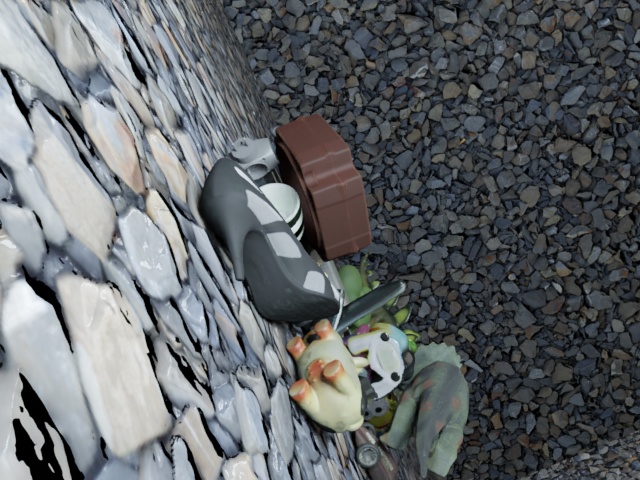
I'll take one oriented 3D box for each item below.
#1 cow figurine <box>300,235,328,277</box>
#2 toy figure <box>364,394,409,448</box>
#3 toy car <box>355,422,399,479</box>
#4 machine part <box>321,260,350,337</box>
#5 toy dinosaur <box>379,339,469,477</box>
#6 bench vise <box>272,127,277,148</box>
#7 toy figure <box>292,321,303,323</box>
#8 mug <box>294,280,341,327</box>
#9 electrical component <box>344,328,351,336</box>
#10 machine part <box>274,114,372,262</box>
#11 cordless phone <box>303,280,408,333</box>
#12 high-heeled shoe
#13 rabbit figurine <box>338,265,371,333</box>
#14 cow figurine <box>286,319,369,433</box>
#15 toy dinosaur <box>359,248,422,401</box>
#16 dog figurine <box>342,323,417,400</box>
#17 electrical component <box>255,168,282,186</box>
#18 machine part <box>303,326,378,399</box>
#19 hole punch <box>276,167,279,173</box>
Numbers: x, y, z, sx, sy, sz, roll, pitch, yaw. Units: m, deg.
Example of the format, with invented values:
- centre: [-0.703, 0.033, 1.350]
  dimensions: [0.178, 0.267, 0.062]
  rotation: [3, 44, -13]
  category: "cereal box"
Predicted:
- centre: [-0.003, -0.004, 0.995]
  dimensions: [0.098, 0.167, 0.068]
  rotation: [44, -18, -34]
  category: "cow figurine"
- centre: [0.125, 0.356, 1.110]
  dimensions: [0.180, 0.082, 0.089]
  rotation: [58, -4, -35]
  category: "toy figure"
- centre: [0.107, 0.387, 0.874]
  dimensions: [0.089, 0.053, 0.202]
  rotation: [-55, 122, -83]
  category: "toy car"
- centre: [0.011, 0.102, 1.116]
  dimensions: [0.079, 0.079, 0.243]
  rotation: [55, 11, -71]
  category: "machine part"
- centre: [0.185, 0.258, 0.880]
  dimensions: [0.404, 0.131, 0.192]
  rotation: [97, 14, -81]
  category: "toy dinosaur"
- centre: [-0.023, -0.122, 1.072]
  dimensions: [0.240, 0.129, 0.223]
  rotation: [44, 62, -39]
  category: "bench vise"
- centre: [-0.058, 0.039, 0.698]
  dimensions: [0.154, 0.058, 0.064]
  rotation: [60, -1, -19]
  category: "toy figure"
- centre: [-0.029, 0.060, 0.802]
  dimensions: [0.107, 0.081, 0.109]
  rotation: [57, 9, -4]
  category: "mug"
- centre: [0.055, 0.232, 1.130]
  dimensions: [0.119, 0.048, 0.074]
  rotation: [-107, 171, -59]
  category: "electrical component"
- centre: [-0.001, -0.081, 0.861]
  dimensions: [0.202, 0.087, 0.200]
  rotation: [-124, -164, -48]
  category: "machine part"
- centre: [0.057, 0.108, 0.902]
  dimensions: [0.088, 0.184, 0.146]
  rotation: [62, 4, 2]
  category: "cordless phone"
- centre: [-0.051, 0.009, 0.637]
  dimensions: [0.248, 0.086, 0.145]
  rotation: [38, 36, -57]
  category: "high-heeled shoe"
- centre: [0.060, 0.143, 1.284]
  dimensions: [0.159, 0.121, 0.170]
  rotation: [-77, 164, -47]
  category: "rabbit figurine"
- centre: [0.016, 0.172, 0.693]
  dimensions: [0.127, 0.085, 0.195]
  rotation: [58, 4, -18]
  category: "cow figurine"
- centre: [0.155, 0.228, 1.436]
  dimensions: [0.105, 0.199, 0.472]
  rotation: [66, 4, -57]
  category: "toy dinosaur"
- centre: [0.093, 0.201, 0.957]
  dimensions: [0.108, 0.191, 0.219]
  rotation: [60, 19, 4]
  category: "dog figurine"
- centre: [-0.099, -0.096, 0.958]
  dimensions: [0.114, 0.058, 0.134]
  rotation: [63, 4, -8]
  category: "electrical component"
- centre: [0.022, 0.190, 0.808]
  dimensions: [0.139, 0.084, 0.039]
  rotation: [58, 26, 7]
  category: "machine part"
- centre: [-0.070, -0.131, 1.207]
  dimensions: [0.092, 0.116, 0.142]
  rotation: [55, 8, -30]
  category: "hole punch"
